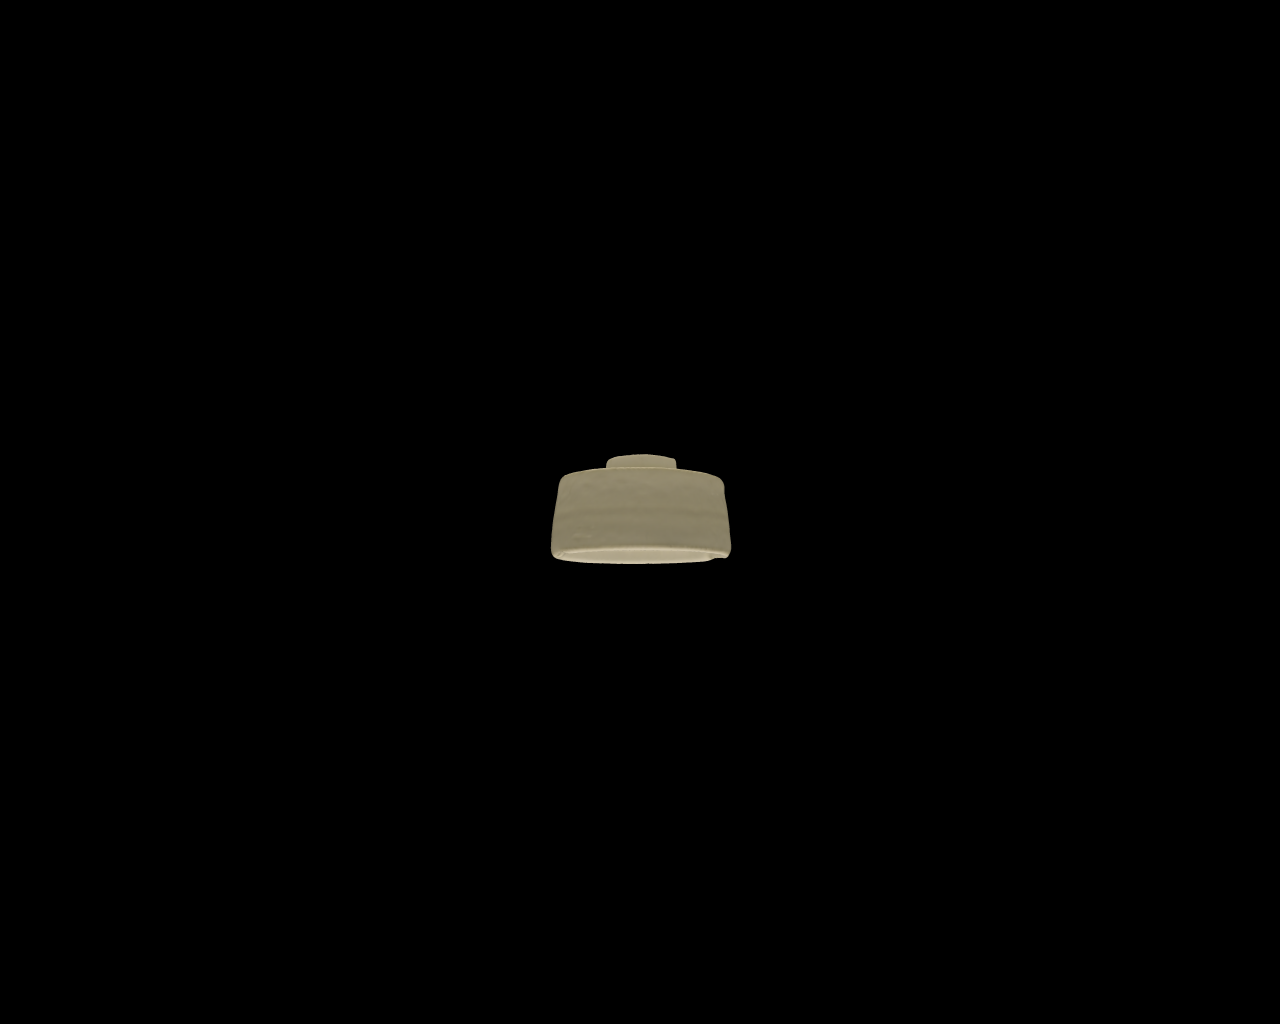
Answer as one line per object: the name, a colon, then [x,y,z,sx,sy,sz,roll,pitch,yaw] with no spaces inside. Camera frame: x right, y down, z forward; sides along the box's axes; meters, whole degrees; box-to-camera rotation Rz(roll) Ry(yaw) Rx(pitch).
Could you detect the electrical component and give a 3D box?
electrical component: [0.001,-0.003,0.650,0.108,0.060,0.108,0,-7,0]
